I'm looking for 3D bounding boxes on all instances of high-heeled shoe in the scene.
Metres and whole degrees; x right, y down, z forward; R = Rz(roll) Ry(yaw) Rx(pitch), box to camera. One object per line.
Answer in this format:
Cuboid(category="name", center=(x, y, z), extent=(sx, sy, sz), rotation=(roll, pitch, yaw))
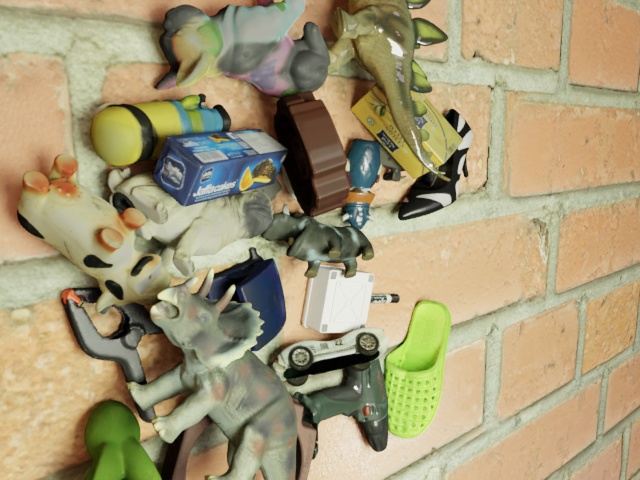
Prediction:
Cuboid(category="high-heeled shoe", center=(0.217, -0.146, 1.025), extent=(0.249, 0.086, 0.145), rotation=(-36, 115, -34))

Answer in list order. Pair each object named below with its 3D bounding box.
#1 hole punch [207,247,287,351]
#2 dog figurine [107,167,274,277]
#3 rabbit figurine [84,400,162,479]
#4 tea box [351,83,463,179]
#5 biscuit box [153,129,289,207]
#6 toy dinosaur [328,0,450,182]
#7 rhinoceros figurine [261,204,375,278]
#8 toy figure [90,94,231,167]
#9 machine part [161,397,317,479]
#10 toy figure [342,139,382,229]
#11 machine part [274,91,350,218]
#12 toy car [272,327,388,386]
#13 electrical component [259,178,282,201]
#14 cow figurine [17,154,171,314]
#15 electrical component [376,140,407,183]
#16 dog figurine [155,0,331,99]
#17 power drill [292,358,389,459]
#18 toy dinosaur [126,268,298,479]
Cuboid(category="hole punch", center=(-0.096, 0.093, 0.803), extent=(0.116, 0.092, 0.142), rotation=(-25, 110, -38))
Cuboid(category="dog figurine", center=(-0.165, -0.050, 0.720), extent=(0.190, 0.121, 0.172), rotation=(-42, 115, -42))
Cuboid(category="rabbit figurine", center=(-0.266, 0.292, 0.672), extent=(0.121, 0.159, 0.170), rotation=(-1, 83, -30))
Cuboid(category="tea box", center=(0.145, -0.194, 0.904), extent=(0.169, 0.098, 0.068), rotation=(45, 66, -7))
Cuboid(category="biscuit box", center=(-0.121, -0.098, 0.690), extent=(0.062, 0.059, 0.202), rotation=(-59, 164, 26))
Cuboid(category="toy dinosaur", center=(0.092, -0.309, 0.806), extent=(0.198, 0.105, 0.471), rotation=(-9, 87, -24))
Cuboid(category="rhinoceros figurine", center=(-0.002, -0.003, 0.846), extent=(0.190, 0.073, 0.112), rotation=(11, 49, -33))
Cuboid(category="toy figure", center=(-0.196, -0.140, 0.676), extent=(0.180, 0.089, 0.082), rotation=(-12, 97, -35))
Cuboid(category="machine part", center=(-0.120, 0.320, 0.790), extent=(0.201, 0.087, 0.201), rotation=(17, 80, -23))
Cuboid(category="toy figure", center=(0.071, -0.095, 0.925), extent=(0.058, 0.064, 0.154), rotation=(-31, 129, -75))
Cuboid(category="machine part", center=(-0.013, -0.121, 0.765), extent=(0.056, 0.179, 0.179), rotation=(-20, 112, -12))
Cuboid(category="toy car", center=(0.017, 0.192, 0.896), extent=(0.202, 0.056, 0.073), rotation=(-8, 143, -16))
Cuboid(category="electrical component", center=(-0.088, -0.087, 0.818), extent=(0.094, 0.021, 0.063), rotation=(-47, 124, -23))
Cuboid(category="cow figurine", center=(-0.261, 0.008, 0.627), extent=(0.195, 0.127, 0.085), rotation=(40, 41, -12))
Cuboid(category="electrical component", center=(0.132, -0.151, 0.978), extent=(0.078, 0.045, 0.102), rotation=(5, 92, -12))
Cuboid(category="dog figurine", center=(-0.108, -0.239, 0.723), extent=(0.219, 0.109, 0.191), rotation=(-41, 124, -22))
Cuboid(category="power drill", center=(0.044, 0.312, 0.962), extent=(0.207, 0.086, 0.231), rotation=(-12, 104, -34))
Cuboid(category="toy dinosaur", center=(-0.102, 0.218, 0.699), extent=(0.192, 0.131, 0.404), rotation=(-40, 109, -20))
